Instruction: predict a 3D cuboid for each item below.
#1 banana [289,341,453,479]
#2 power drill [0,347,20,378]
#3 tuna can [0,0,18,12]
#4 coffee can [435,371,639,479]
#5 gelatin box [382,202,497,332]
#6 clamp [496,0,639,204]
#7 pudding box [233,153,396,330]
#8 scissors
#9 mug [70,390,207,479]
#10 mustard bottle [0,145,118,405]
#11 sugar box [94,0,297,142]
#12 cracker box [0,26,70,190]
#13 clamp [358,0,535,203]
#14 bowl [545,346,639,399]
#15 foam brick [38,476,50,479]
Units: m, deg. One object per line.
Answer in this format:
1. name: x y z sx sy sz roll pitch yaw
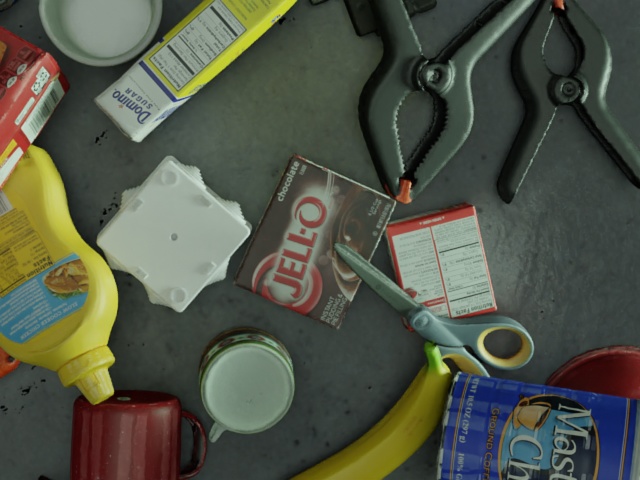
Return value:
1. banana: 0.042 0.157 0.839 0.069 0.037 0.198 35 107 -24
2. power drill: -0.344 0.062 0.793 0.184 0.057 0.187 -30 100 -7
3. tuna can: -0.257 -0.210 0.790 0.086 0.034 0.086 -1 95 -6
4. coffee can: 0.164 0.158 0.791 0.140 0.102 0.103 7 94 15
5. gelatin box: 0.094 0.022 0.848 0.073 0.030 0.089 -14 99 -5
6. clamp: 0.203 -0.112 0.844 0.120 0.039 0.171 2 95 -7
7. pudding box: -0.005 0.001 0.831 0.090 0.039 0.113 24 92 -7
8. scissors: 0.097 0.055 0.825 0.096 0.016 0.201 -30 117 3
9. mug: -0.137 0.159 0.813 0.117 0.093 0.081 2 90 -37
10. mustard bottle: -0.202 0.032 0.779 0.096 0.058 0.192 -31 81 6
11. sugar box: -0.084 -0.144 0.784 0.176 0.093 0.048 -45 97 0
12. cracker box: -0.310 -0.102 0.735 0.214 0.072 0.164 30 78 6
13. clamp: 0.092 -0.133 0.823 0.164 0.036 0.210 1 104 -16
14. bowl: 0.250 0.170 0.865 0.162 0.055 0.162 -1 95 -7
15. foam brick: -0.197 0.228 0.824 0.078 0.051 0.053 31 90 -8
